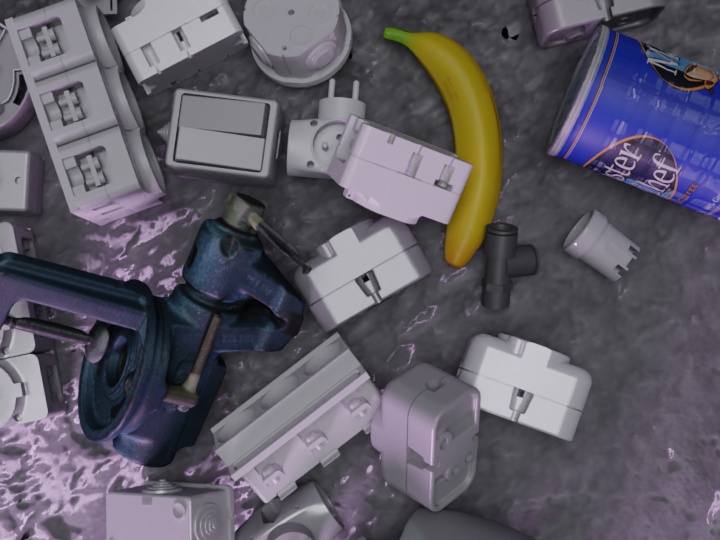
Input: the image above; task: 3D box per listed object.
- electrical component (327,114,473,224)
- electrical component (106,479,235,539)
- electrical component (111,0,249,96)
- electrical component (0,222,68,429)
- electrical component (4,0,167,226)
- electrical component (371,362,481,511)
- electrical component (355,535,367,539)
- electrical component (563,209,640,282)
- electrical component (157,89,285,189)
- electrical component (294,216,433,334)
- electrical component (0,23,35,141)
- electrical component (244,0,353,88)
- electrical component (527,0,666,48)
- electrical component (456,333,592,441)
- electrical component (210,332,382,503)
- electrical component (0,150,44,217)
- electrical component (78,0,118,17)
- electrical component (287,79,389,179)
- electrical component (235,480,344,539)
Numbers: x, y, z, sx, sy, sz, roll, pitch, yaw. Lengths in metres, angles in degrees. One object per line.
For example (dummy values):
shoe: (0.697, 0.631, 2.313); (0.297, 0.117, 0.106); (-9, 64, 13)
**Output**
electrical component: (0.027, -0.070, 0.788); (0.089, 0.050, 0.055); (18, 102, -20)
electrical component: (-0.141, 0.204, 0.794); (0.100, 0.048, 0.099); (-4, 86, 31)
electrical component: (-0.141, -0.184, 0.837); (0.089, 0.050, 0.055); (-28, 87, -1)
electrical component: (-0.288, 0.047, 0.818); (0.089, 0.061, 0.150); (-12, 86, 0)
electrical component: (-0.202, -0.118, 0.814); (0.062, 0.089, 0.150); (-20, 86, -1)
electrical component: (0.048, 0.120, 0.788); (0.059, 0.054, 0.095); (26, 129, 37)
electrical component: (0.010, 0.246, 0.784); (0.064, 0.099, 0.099); (-37, 87, -8)
electrical component: (0.186, -0.018, 0.829); (0.046, 0.040, 0.040); (36, 87, -3)
electrical component: (-0.110, -0.102, 0.826); (0.096, 0.061, 0.061); (7, 86, 1)
electrical component: (0.000, 0.000, 0.822); (0.095, 0.053, 0.059); (-30, 86, -1)
electrical component: (-0.300, -0.146, 0.829); (0.099, 0.064, 0.099); (0, 86, 1)
electrical component: (-0.048, -0.186, 0.829); (0.080, 0.051, 0.080); (-2, 74, 8)
electrical component: (0.180, -0.216, 0.833); (0.095, 0.053, 0.059); (-14, 86, 0)
electrical component: (0.123, 0.085, 0.815); (0.095, 0.053, 0.059); (20, 87, 2)
electrical component: (-0.043, 0.113, 0.809); (0.121, 0.078, 0.063); (-37, 108, -2)
electrical component: (-0.294, -0.069, 0.819); (0.083, 0.075, 0.047); (2, 86, 1)
electrical component: (-0.213, -0.240, 0.835); (0.042, 0.064, 0.081); (-3, 87, 1)
electrical component: (-0.015, -0.109, 0.834); (0.077, 0.044, 0.079); (4, 84, 0)
electrical component: (-0.052, 0.202, 0.797); (0.077, 0.079, 0.043); (-34, 106, -1)
